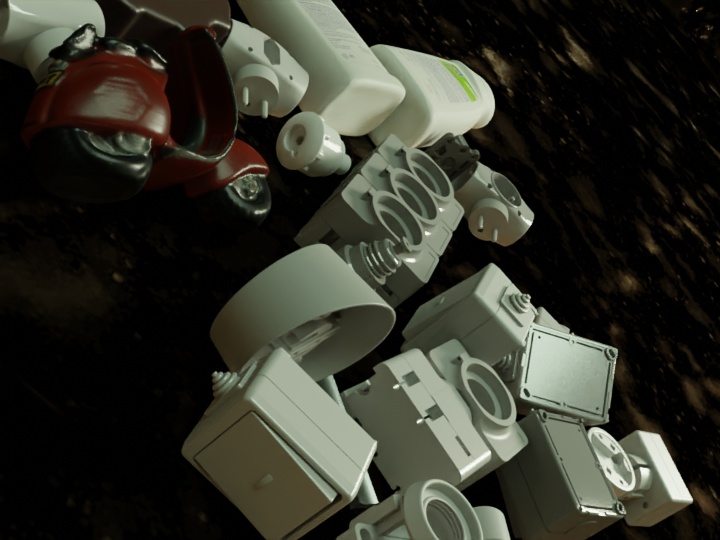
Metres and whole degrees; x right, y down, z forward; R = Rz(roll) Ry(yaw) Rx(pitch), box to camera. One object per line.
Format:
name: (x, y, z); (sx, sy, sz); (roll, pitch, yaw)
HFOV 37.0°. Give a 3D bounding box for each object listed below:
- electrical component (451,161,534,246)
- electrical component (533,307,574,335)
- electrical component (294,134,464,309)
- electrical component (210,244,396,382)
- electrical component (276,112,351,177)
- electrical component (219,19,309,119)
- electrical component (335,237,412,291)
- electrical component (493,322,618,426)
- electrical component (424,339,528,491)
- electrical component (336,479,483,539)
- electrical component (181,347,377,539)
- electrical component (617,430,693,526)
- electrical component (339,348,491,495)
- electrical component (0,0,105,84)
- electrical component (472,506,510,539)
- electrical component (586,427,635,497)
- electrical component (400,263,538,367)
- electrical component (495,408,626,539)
electrical component: (0.122, -0.054, 1.016); (0.077, 0.044, 0.079); (41, 31, -16)
electrical component: (0.167, 0.071, 0.927); (0.083, 0.047, 0.075); (45, 29, -9)
electrical component: (0.022, -0.039, 0.840); (0.089, 0.062, 0.150); (46, 29, -7)
electrical component: (-0.036, 0.033, 0.638); (0.064, 0.099, 0.099); (51, 28, 15)
electrical component: (-0.032, -0.093, 0.849); (0.062, 0.048, 0.048); (25, 37, -50)
electrical component: (-0.082, -0.147, 0.841); (0.077, 0.043, 0.079); (31, 33, -30)
electrical component: (0.000, 0.000, 0.753); (0.040, 0.078, 0.040); (53, 19, -27)
electrical component: (0.143, 0.082, 0.842); (0.096, 0.061, 0.061); (17, 72, -17)
electrical component: (0.070, 0.099, 0.750); (0.089, 0.056, 0.050); (55, 29, 10)
electrical component: (0.034, 0.158, 0.629); (0.078, 0.057, 0.058); (21, 40, -41)
electrical component: (-0.049, 0.094, 0.583); (0.096, 0.062, 0.061); (45, 29, -8)
electrical component: (0.226, 0.172, 0.891); (0.077, 0.047, 0.065); (16, 43, -45)
electrical component: (0.037, 0.103, 0.705); (0.089, 0.050, 0.056); (55, 29, 11)
electrical component: (-0.196, -0.142, 0.675); (0.077, 0.044, 0.079); (-7, 61, -57)
electrical component: (0.081, 0.184, 0.683); (0.044, 0.044, 0.065); (32, 29, -29)
electrical component: (0.179, 0.158, 0.841); (0.055, 0.047, 0.055); (34, 32, -26)
electrical component: (0.083, 0.039, 0.797); (0.061, 0.096, 0.061); (48, 29, -4)
electrical component: (0.135, 0.147, 0.779); (0.062, 0.061, 0.096); (17, 42, -44)
